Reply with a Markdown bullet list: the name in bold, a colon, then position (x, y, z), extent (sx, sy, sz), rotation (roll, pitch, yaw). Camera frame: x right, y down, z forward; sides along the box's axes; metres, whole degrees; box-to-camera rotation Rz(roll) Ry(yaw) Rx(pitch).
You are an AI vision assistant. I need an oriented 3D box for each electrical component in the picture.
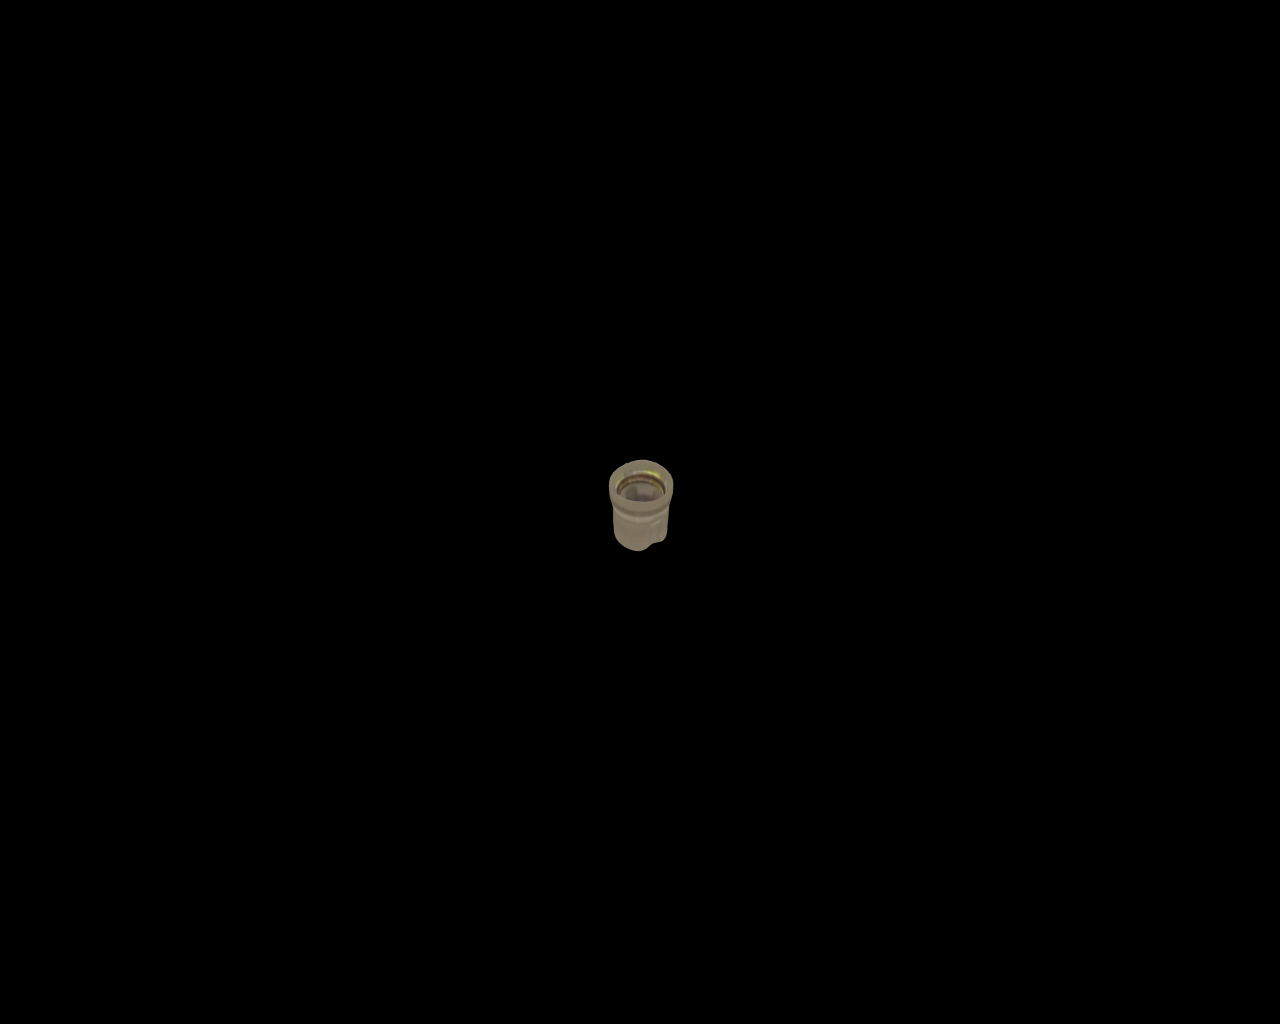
- **electrical component**: position (0.001, -0.003, 0.650), extent (0.040, 0.046, 0.040), rotation (0, 44, 0)
